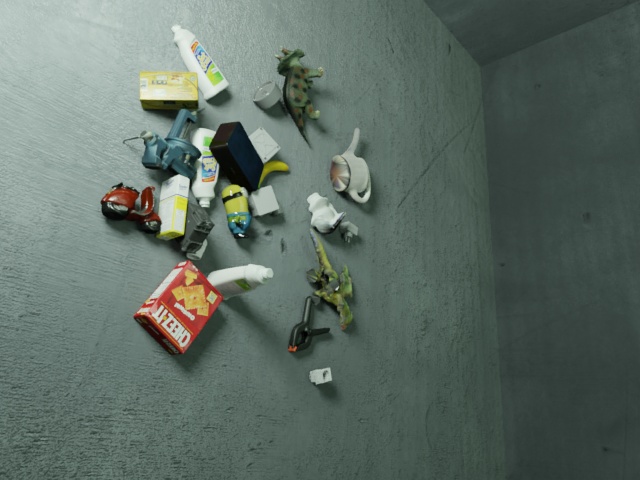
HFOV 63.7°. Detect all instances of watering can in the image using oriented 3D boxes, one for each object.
[{"bbox_3d":[0.132,-0.325,2.225,0.225,0.103,0.350,-2,79,-49],"label":"watering can"}]

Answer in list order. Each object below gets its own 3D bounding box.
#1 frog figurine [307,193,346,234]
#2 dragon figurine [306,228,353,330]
[{"bbox_3d":[0.006,-0.102,2.032,0.160,0.120,0.140,34,54,7],"label":"frog figurine"},{"bbox_3d":[0.055,0.151,2.008,0.243,0.121,0.412,-1,80,-67],"label":"dragon figurine"}]
